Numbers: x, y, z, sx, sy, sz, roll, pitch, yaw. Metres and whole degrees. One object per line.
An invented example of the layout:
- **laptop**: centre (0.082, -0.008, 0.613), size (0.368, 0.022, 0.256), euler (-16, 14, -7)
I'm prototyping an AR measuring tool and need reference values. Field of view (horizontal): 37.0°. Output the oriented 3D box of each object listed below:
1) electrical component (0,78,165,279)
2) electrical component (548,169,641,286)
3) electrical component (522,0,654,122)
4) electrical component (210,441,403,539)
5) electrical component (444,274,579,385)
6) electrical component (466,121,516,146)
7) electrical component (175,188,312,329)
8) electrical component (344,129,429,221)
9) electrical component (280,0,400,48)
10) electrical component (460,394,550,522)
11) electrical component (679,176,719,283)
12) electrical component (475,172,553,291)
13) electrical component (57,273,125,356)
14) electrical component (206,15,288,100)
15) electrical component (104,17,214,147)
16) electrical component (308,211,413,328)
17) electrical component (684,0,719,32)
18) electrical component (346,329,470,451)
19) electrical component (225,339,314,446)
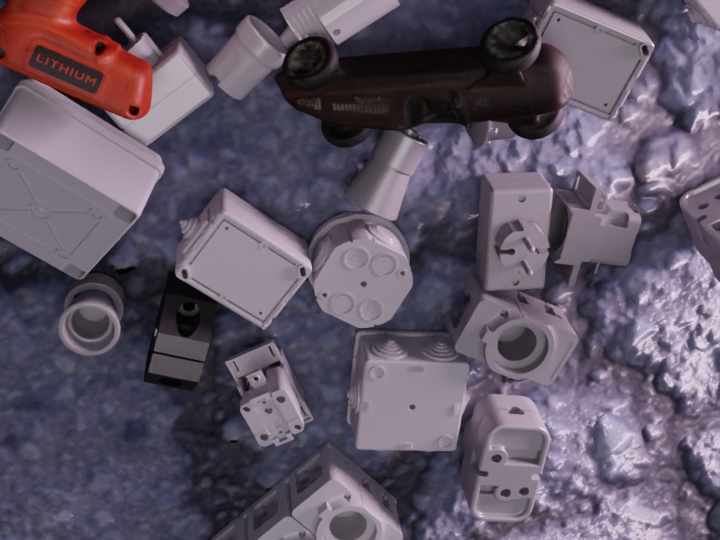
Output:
- **electrical component**: centre (-0.208, -0.059, 0.733), size (0.109, 0.056, 0.109), euler (32, 139, -20)
- **electrical component**: centre (0.178, -0.031, 0.827), size (0.064, 0.042, 0.081), euler (5, 115, -13)
- **electrical component**: centre (0.145, -0.156, 0.752), size (0.096, 0.061, 0.061), euler (19, 118, -12)
- **electrical component**: centre (-0.049, 0.233, 0.913), size (0.150, 0.061, 0.089), euler (-41, 113, 12)
- **electrical component**: centre (0.120, 0.049, 0.850), size (0.089, 0.055, 0.050), euler (21, 111, -16)
- **electrical component**: centre (0.108, -0.116, 0.777), size (0.062, 0.048, 0.048), euler (-7, 116, -12)
- **electrical component**: centre (-0.091, -0.014, 0.791), size (0.096, 0.061, 0.061), euler (33, 107, -20)
- **electrical component**: centre (0.022, -0.074, 0.788), size (0.044, 0.044, 0.065), euler (24, 106, -17)
- **electrical component**: centre (-0.018, -0.177, 0.732), size (0.081, 0.043, 0.043), euler (-31, 115, 8)
- **electrical component**: centre (0.118, 0.154, 0.897), size (0.054, 0.059, 0.095), euler (5, 115, -9)
- **electrical component**: centre (0.288, -0.025, 0.813), size (0.054, 0.095, 0.059), euler (-26, 116, 6)
- **electrical component**: centre (0.119, -0.021, 0.805), size (0.047, 0.075, 0.083), euler (-2, 115, -6)
- **electrical component**: centre (-0.199, 0.032, 0.802), size (0.045, 0.055, 0.045), euler (-3, 115, -6)
- **electrical component**: centre (-0.078, -0.146, 0.743), size (0.040, 0.040, 0.046), euler (40, 110, -22)
- **electrical component**: centre (-0.148, -0.136, 0.733), size (0.066, 0.047, 0.076), euler (-35, 114, 10)
- **electrical component**: centre (0.000, 0.000, 0.814), size (0.080, 0.051, 0.080), euler (-3, 115, -6)
- **electrical component**: centre (0.258, -0.221, 0.742), size (0.100, 0.048, 0.100), euler (-44, 112, 13)
- **electrical component**: centre (0.038, 0.099, 0.867), size (0.100, 0.048, 0.099), euler (2, 115, -8)
- **electrical component**: centre (-0.070, 0.101, 0.847), size (0.042, 0.063, 0.081), euler (-23, 116, 5)
